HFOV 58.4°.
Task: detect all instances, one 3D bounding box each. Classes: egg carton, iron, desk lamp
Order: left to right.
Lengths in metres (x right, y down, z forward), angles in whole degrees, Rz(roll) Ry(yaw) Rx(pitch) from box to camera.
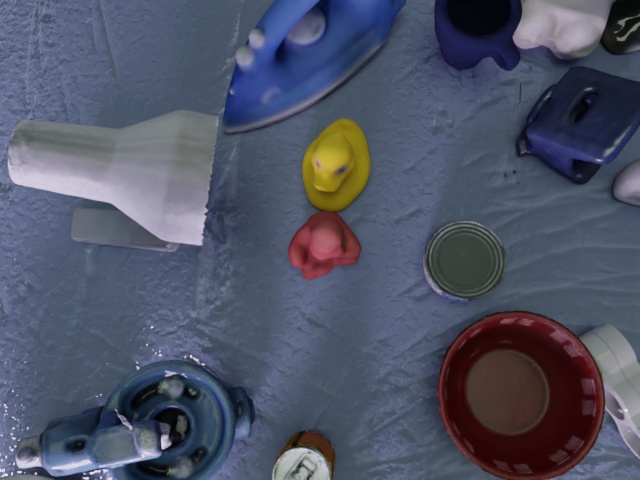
[{"bbox_3d":[-0.181,-0.052,0.556,0.203,0.213,0.118,4,78,3],"label":"desk lamp"},{"bbox_3d":[-0.023,-0.229,0.624,0.118,0.141,0.258,44,83,10],"label":"iron"},{"bbox_3d":[0.283,-0.284,0.659,0.107,0.069,0.150,17,79,6],"label":"egg carton"}]

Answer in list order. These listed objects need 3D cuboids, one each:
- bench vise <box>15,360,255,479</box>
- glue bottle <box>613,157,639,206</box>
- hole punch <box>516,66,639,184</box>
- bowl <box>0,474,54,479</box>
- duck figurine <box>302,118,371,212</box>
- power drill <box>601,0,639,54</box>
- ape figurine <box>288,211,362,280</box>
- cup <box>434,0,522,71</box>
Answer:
[{"bbox_3d":[-0.171,0.185,0.503,0.207,0.220,0.121,-28,78,-3],"label":"bench vise"},{"bbox_3d":[0.360,-0.070,0.558,0.078,0.173,0.037,16,79,6],"label":"glue bottle"},{"bbox_3d":[0.281,-0.129,0.616,0.101,0.091,0.109,36,82,9],"label":"hole punch"},{"bbox_3d":[-0.276,0.310,0.555,0.167,0.075,0.167,0,78,2],"label":"bowl"},{"bbox_3d":[0.017,-0.089,0.621,0.077,0.086,0.104,16,79,6],"label":"duck figurine"},{"bbox_3d":[0.370,-0.281,0.584,0.229,0.208,0.075,-12,78,0],"label":"power drill"},{"bbox_3d":[0.006,0.002,0.599,0.077,0.092,0.076,14,79,5],"label":"ape figurine"},{"bbox_3d":[0.176,-0.224,0.638,0.092,0.095,0.117,-32,79,-4],"label":"cup"}]
